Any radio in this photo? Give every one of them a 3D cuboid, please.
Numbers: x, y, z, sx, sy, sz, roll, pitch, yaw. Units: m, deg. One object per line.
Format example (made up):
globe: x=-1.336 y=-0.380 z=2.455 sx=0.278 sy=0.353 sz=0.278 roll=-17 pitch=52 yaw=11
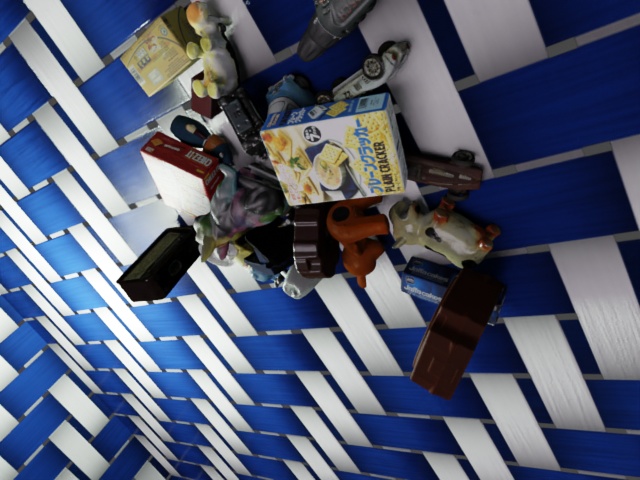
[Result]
radio: x=-0.402 y=0.058 z=1.389 sx=0.131 sy=0.229 sz=0.073 roll=-5 pitch=127 yaw=33

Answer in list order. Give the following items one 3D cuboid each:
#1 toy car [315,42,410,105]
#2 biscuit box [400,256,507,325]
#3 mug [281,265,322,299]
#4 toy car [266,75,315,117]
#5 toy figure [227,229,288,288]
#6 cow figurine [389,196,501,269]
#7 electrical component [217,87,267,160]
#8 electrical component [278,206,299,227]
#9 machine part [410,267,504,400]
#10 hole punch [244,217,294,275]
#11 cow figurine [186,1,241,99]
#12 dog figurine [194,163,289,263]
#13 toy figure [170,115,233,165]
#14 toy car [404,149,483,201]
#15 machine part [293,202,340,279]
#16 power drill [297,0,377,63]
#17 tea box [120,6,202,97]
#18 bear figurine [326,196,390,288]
toy car: x=0.066 y=-0.261 z=0.890 sx=0.202 sy=0.073 sz=0.056 roll=-24 pitch=108 yaw=45
biscuit box: x=0.266 y=0.099 z=1.085 sx=0.203 sy=0.063 sz=0.059 roll=18 pitch=133 yaw=20
mug: x=-0.049 y=0.077 z=1.251 sx=0.110 sy=0.107 sz=0.080 roll=31 pitch=137 yaw=4
toy car: x=-0.042 y=-0.214 z=0.987 sx=0.109 sy=0.103 sz=0.161 roll=-19 pitch=117 yaw=42
toy figure: x=-0.160 y=0.041 z=1.318 sx=0.180 sy=0.089 sz=0.082 roll=34 pitch=127 yaw=-10
cow figurine: x=0.218 y=-0.013 z=1.006 sx=0.195 sy=0.085 sz=0.127 roll=30 pitch=132 yaw=7
electrical component: x=-0.133 y=-0.218 z=1.006 sx=0.058 sy=0.134 sz=0.115 roll=-31 pitch=84 yaw=6
electrical component: x=-0.087 y=-0.075 z=1.186 sx=0.102 sy=0.045 sz=0.078 roll=44 pitch=140 yaw=-7
machine part: x=0.243 y=0.165 z=0.963 sx=0.087 sy=0.201 sz=0.200 roll=26 pitch=130 yaw=19
hole punch: x=-0.104 y=0.025 z=1.230 sx=0.116 sy=0.142 sz=0.092 roll=39 pitch=139 yaw=20
cow figurine: x=-0.190 y=-0.348 z=0.989 sx=0.068 sy=0.098 sz=0.167 roll=9 pitch=113 yaw=37
dog figurine: x=-0.176 y=-0.040 z=1.136 sx=0.192 sy=0.108 sz=0.219 roll=29 pitch=106 yaw=21
toy figure: x=-0.251 y=-0.215 z=1.165 sx=0.154 sy=0.064 sz=0.057 roll=31 pitch=103 yaw=1
toy car: x=0.183 y=-0.124 z=0.951 sx=0.202 sy=0.053 sz=0.089 roll=19 pitch=132 yaw=22
machine part: x=-0.002 y=-0.003 z=1.093 sx=0.056 sy=0.179 sz=0.179 roll=0 pitch=128 yaw=19
power drill: x=-0.009 y=-0.404 z=0.810 sx=0.232 sy=0.086 sz=0.207 roll=-23 pitch=108 yaw=43
tea box: x=-0.306 y=-0.367 z=1.057 sx=0.170 sy=0.068 sz=0.098 roll=-16 pitch=117 yaw=42
bear figurine: x=0.092 y=0.001 z=1.085 sx=0.132 sy=0.120 sz=0.195 roll=-19 pitch=137 yaw=13
